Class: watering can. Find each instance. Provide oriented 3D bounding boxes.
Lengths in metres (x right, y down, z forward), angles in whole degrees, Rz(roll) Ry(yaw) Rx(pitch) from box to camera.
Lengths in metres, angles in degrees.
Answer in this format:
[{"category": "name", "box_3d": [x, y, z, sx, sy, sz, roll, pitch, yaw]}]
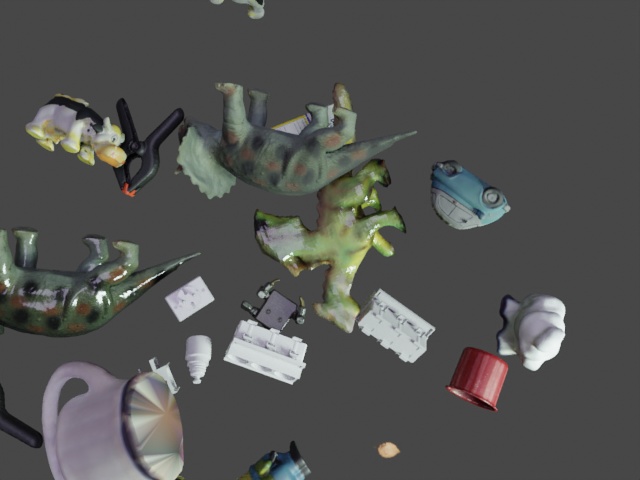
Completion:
[{"category": "watering can", "box_3d": [-0.292, 0.335, 0.746, 0.223, 0.104, 0.350, -24, 82, 18]}]

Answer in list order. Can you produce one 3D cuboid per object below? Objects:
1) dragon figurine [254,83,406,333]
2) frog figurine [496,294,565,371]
[{"category": "dragon figurine", "box_3d": [0.003, -0.045, 0.890, 0.243, 0.122, 0.411, -20, 89, -8]}, {"category": "frog figurine", "box_3d": [0.395, 0.162, 0.915, 0.122, 0.158, 0.139, 35, 76, -7]}]
